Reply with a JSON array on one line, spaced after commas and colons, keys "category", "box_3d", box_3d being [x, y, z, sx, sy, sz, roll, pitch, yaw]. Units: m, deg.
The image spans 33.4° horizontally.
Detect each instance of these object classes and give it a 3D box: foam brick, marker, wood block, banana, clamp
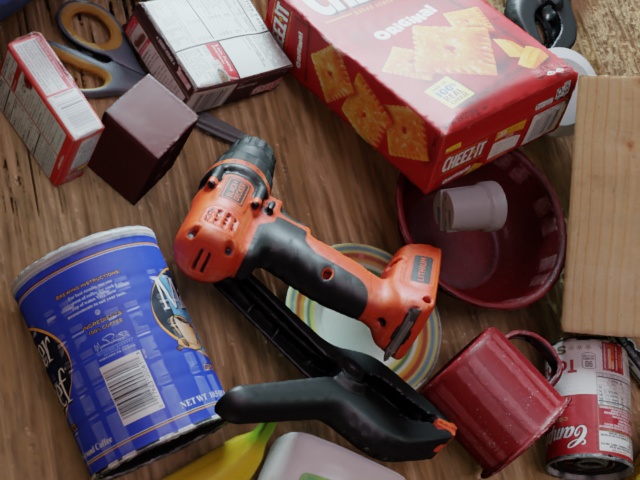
[{"category": "foam brick", "box_3d": [-0.133, -0.074, 0.790, 0.051, 0.078, 0.053, 41, 57, -1]}, {"category": "marker", "box_3d": [0.262, 0.089, 0.932, 0.020, 0.020, 0.121, -34, 84, -32]}, {"category": "wood block", "box_3d": [0.252, -0.025, 0.873, 0.090, 0.090, 0.206, 4, 89, 18]}, {"category": "banana", "box_3d": [-0.115, 0.170, 0.698, 0.197, 0.069, 0.037, -23, 37, -24]}, {"category": "clamp", "box_3d": [0.006, 0.095, 0.756, 0.209, 0.036, 0.164, 26, 26, -28]}, {"category": "clamp", "box_3d": [0.210, -0.242, 1.046, 0.120, 0.039, 0.171, 22, 60, -12]}]

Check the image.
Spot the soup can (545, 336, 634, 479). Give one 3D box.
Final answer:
[{"category": "soup can", "box_3d": [0.215, 0.136, 0.860, 0.068, 0.069, 0.102, 15, 62, -18]}]

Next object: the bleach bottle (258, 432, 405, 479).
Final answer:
[{"category": "bleach bottle", "box_3d": [-0.025, 0.260, 0.699, 0.102, 0.068, 0.250, 26, 62, -12]}]

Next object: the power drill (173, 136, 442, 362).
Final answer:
[{"category": "power drill", "box_3d": [-0.005, 0.001, 0.786, 0.187, 0.057, 0.184, 24, 31, -3]}]

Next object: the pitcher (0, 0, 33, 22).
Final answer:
[{"category": "pitcher", "box_3d": [-0.268, -0.193, 0.748, 0.145, 0.149, 0.242, 44, 60, -6]}]

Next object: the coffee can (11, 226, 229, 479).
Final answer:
[{"category": "coffee can", "box_3d": [-0.130, 0.076, 0.708, 0.102, 0.103, 0.140, -19, 77, -30]}]

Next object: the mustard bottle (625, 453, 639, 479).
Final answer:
[{"category": "mustard bottle", "box_3d": [0.264, 0.209, 0.831, 0.058, 0.096, 0.191, 46, 57, -2]}]

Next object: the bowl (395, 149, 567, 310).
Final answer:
[{"category": "bowl", "box_3d": [0.124, -0.009, 0.891, 0.162, 0.055, 0.162, 10, 64, -20]}]

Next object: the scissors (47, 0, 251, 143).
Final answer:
[{"category": "scissors", "box_3d": [-0.134, -0.133, 0.854, 0.201, 0.016, 0.096, 13, 63, -19]}]

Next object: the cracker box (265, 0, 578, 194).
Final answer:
[{"category": "cracker box", "box_3d": [0.080, -0.151, 0.885, 0.163, 0.072, 0.214, -26, 58, -32]}]

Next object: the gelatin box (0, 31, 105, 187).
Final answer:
[{"category": "gelatin box", "box_3d": [-0.197, -0.094, 0.773, 0.030, 0.073, 0.089, -31, 82, -33]}]

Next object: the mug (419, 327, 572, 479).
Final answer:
[{"category": "mug", "box_3d": [0.139, 0.114, 0.821, 0.117, 0.093, 0.081, -39, 82, -24]}]

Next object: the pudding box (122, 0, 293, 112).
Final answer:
[{"category": "pudding box", "box_3d": [-0.089, -0.156, 0.861, 0.113, 0.039, 0.090, -24, 76, -45]}]
